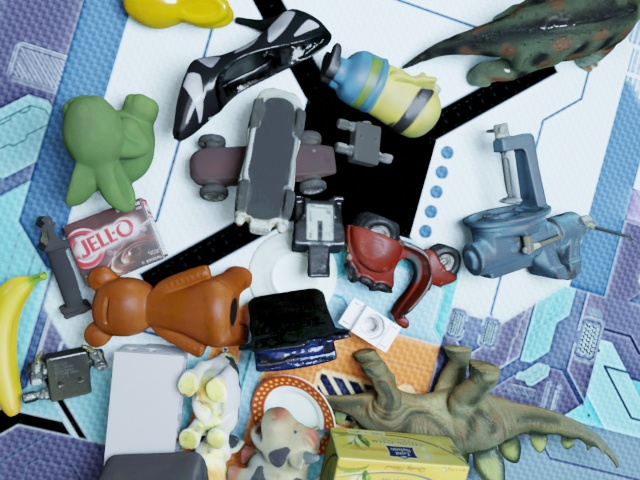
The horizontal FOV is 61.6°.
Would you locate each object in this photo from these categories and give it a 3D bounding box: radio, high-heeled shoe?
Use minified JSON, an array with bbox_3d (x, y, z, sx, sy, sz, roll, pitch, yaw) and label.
[{"bbox_3d":[-0.202,0.386,0.693,0.131,0.073,0.229,-4,111,-1],"label":"radio"},{"bbox_3d":[-0.087,-0.215,0.722,0.145,0.086,0.248,19,70,10],"label":"high-heeled shoe"}]

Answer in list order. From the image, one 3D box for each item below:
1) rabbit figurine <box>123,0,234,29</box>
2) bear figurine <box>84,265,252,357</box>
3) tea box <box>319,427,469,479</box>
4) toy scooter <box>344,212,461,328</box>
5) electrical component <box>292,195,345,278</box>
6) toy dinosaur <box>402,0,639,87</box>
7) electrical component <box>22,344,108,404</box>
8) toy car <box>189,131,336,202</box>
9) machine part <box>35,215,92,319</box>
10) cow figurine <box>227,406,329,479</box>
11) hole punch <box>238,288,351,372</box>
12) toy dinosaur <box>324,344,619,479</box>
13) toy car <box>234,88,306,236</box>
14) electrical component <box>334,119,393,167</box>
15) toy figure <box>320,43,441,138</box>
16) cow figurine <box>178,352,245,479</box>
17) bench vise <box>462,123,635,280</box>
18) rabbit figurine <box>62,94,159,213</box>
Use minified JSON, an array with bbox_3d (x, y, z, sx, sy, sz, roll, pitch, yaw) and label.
[{"bbox_3d":[-0.184,-0.353,0.723,0.162,0.122,0.173,41,100,-15],"label":"rabbit figurine"},{"bbox_3d":[-0.202,0.092,0.720,0.196,0.132,0.120,1,90,10],"label":"bear figurine"},{"bbox_3d":[0.089,0.301,0.680,0.170,0.068,0.098,7,103,-11],"label":"tea box"},{"bbox_3d":[0.106,0.048,0.769,0.184,0.075,0.135,23,88,-12],"label":"toy scooter"},{"bbox_3d":[-0.002,-0.002,0.751,0.075,0.047,0.119,-1,75,-8],"label":"electrical component"},{"bbox_3d":[0.331,-0.292,0.736,0.405,0.192,0.131,-19,91,-8],"label":"toy dinosaur"},{"bbox_3d":[-0.337,0.174,0.712,0.102,0.045,0.078,0,95,-31],"label":"electrical component"},{"bbox_3d":[-0.079,-0.103,0.752,0.202,0.053,0.089,-5,73,-10],"label":"toy car"},{"bbox_3d":[-0.344,0.034,0.714,0.039,0.084,0.138,-23,104,-37],"label":"machine part"},{"bbox_3d":[-0.052,0.315,0.714,0.127,0.085,0.194,-1,103,14],"label":"cow figurine"},{"bbox_3d":[-0.037,0.137,0.726,0.142,0.116,0.092,-5,119,-8],"label":"hole punch"},{"bbox_3d":[0.193,0.255,0.766,0.472,0.105,0.198,2,99,4],"label":"toy dinosaur"},{"bbox_3d":[-0.064,-0.103,0.700,0.073,0.056,0.201,10,75,-12],"label":"toy car"},{"bbox_3d":[0.065,-0.141,0.780,0.094,0.021,0.063,10,81,-23],"label":"electrical component"},{"bbox_3d":[0.086,-0.209,0.761,0.180,0.082,0.089,17,106,-14],"label":"toy figure"},{"bbox_3d":[-0.142,0.243,0.734,0.068,0.098,0.167,4,101,12],"label":"cow figurine"},{"bbox_3d":[0.298,-0.051,0.770,0.224,0.129,0.240,-14,99,-6],"label":"bench vise"},{"bbox_3d":[-0.277,-0.117,0.667,0.121,0.170,0.159,5,89,-7],"label":"rabbit figurine"}]
